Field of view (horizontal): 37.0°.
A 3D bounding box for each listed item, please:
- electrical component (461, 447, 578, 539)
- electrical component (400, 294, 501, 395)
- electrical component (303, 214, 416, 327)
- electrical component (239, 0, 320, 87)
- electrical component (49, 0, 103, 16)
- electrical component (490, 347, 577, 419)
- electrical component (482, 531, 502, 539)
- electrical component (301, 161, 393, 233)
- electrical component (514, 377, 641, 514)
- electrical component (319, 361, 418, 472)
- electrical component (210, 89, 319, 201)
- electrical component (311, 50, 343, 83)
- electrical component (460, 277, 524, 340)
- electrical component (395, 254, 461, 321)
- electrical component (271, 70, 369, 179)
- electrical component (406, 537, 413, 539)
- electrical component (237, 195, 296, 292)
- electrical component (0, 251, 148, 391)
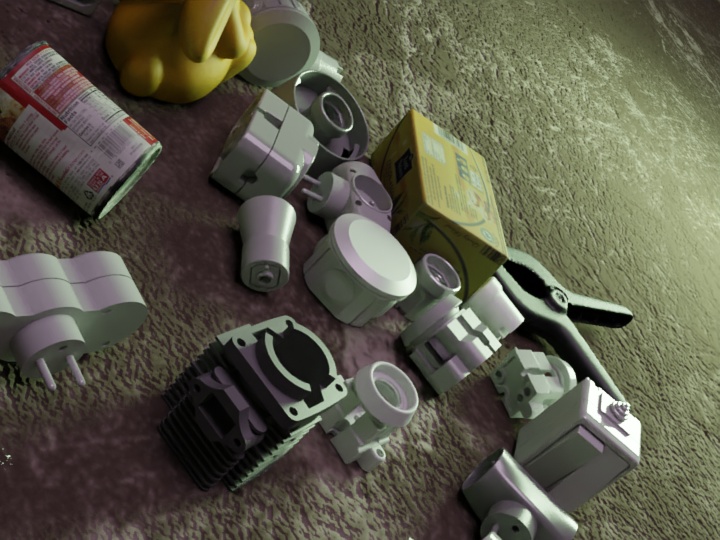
[{"bbox_3d":[0.108,0.177,0.761,0.077,0.043,0.079,46,31,1],"label":"electrical component"},{"bbox_3d":[0.069,0.056,0.846,0.057,0.058,0.078,51,31,5],"label":"electrical component"},{"bbox_3d":[0.000,0.000,0.836,0.080,0.051,0.080,31,34,-23],"label":"electrical component"},{"bbox_3d":[-0.080,-0.209,0.965,0.080,0.080,0.051,19,34,-37],"label":"electrical component"},{"bbox_3d":[-0.225,-0.257,0.861,0.047,0.066,0.076,16,42,-39],"label":"electrical component"},{"bbox_3d":[0.148,0.096,0.905,0.055,0.048,0.066,5,48,-37],"label":"electrical component"},{"bbox_3d":[0.082,0.202,0.691,0.047,0.055,0.055,50,31,15],"label":"electrical component"},{"bbox_3d":[-0.017,-0.057,0.891,0.079,0.044,0.077,25,36,-30],"label":"electrical component"},{"bbox_3d":[0.173,0.136,0.835,0.062,0.096,0.061,40,31,-8],"label":"electrical component"},{"bbox_3d":[0.006,0.094,0.727,0.048,0.055,0.066,-8,59,-54],"label":"electrical component"},{"bbox_3d":[-0.073,-0.093,0.858,0.059,0.053,0.095,35,32,-16],"label":"electrical component"},{"bbox_3d":[-0.044,-0.192,1.026,0.046,0.040,0.040,18,40,-47],"label":"electrical component"},{"bbox_3d":[0.116,0.035,0.945,0.046,0.040,0.040,50,31,-1],"label":"electrical component"},{"bbox_3d":[0.053,0.015,0.886,0.040,0.046,0.040,30,34,-23],"label":"electrical component"},{"bbox_3d":[-0.042,-0.125,0.948,0.099,0.064,0.099,28,47,-35],"label":"electrical component"},{"bbox_3d":[0.023,0.204,0.629,0.064,0.042,0.081,37,32,-15],"label":"electrical component"},{"bbox_3d":[-0.069,-0.017,0.786,0.044,0.044,0.065,26,40,-28],"label":"electrical component"},{"bbox_3d":[-0.174,0.034,0.587,0.138,0.052,0.073,-3,55,-51],"label":"electrical component"}]
